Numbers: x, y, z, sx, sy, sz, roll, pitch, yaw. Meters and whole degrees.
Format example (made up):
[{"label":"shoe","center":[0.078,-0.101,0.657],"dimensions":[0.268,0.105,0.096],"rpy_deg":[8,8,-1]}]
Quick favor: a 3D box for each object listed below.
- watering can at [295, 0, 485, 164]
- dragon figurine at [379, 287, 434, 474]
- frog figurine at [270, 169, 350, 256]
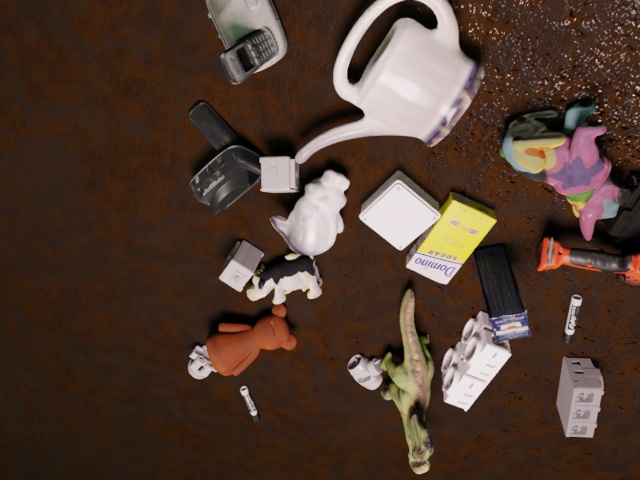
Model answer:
[{"label":"watering can","center":[0.115,-0.226,0.835],"dimensions":[0.224,0.106,0.341],"rpy_deg":[28,121,-8]},{"label":"dragon figurine","center":[0.202,0.324,1.058],"dimensions":[0.122,0.248,0.401],"rpy_deg":[-9,124,-2]},{"label":"frog figurine","center":[0.003,-0.048,0.962],"dimensions":[0.158,0.125,0.136],"rpy_deg":[-36,143,18]}]
